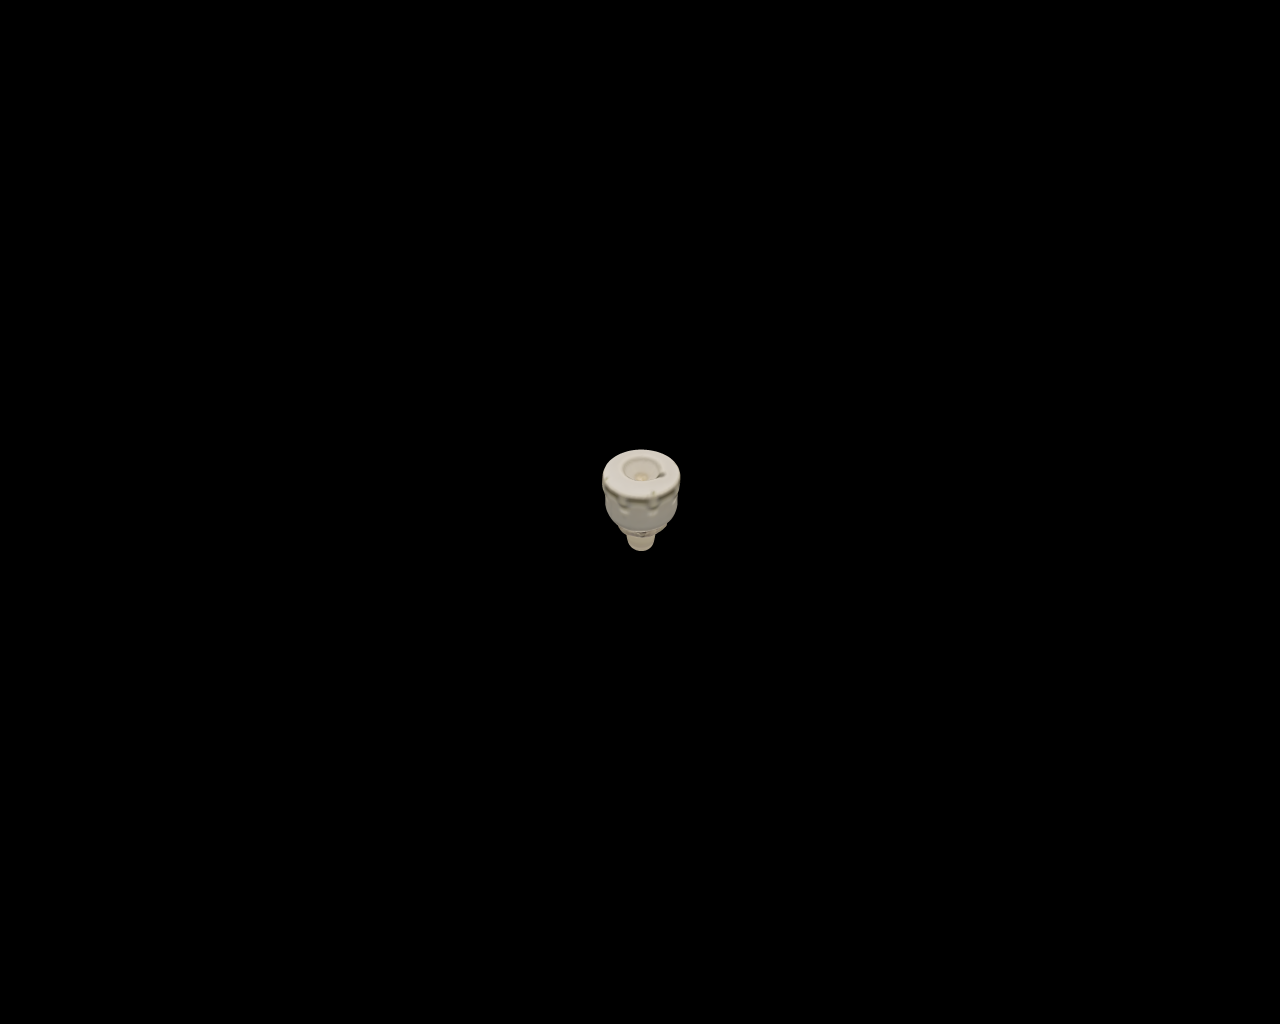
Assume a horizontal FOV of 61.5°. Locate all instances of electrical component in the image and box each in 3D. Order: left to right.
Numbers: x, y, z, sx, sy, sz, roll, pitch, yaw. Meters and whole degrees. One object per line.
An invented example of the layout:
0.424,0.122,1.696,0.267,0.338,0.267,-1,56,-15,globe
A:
0.001,-0.003,0.650,0.048,0.062,0.048,0,39,0,electrical component
